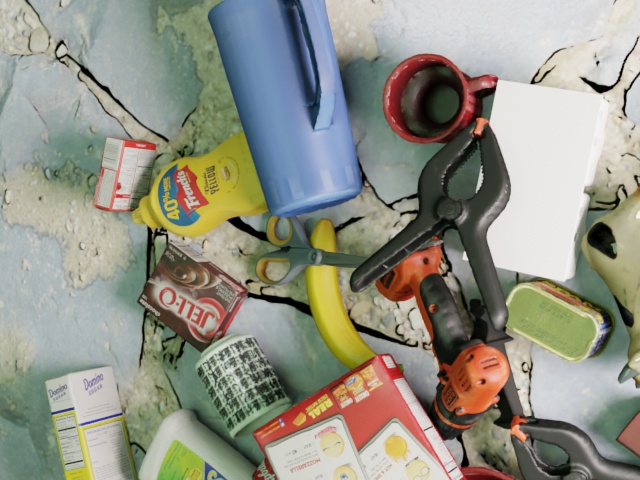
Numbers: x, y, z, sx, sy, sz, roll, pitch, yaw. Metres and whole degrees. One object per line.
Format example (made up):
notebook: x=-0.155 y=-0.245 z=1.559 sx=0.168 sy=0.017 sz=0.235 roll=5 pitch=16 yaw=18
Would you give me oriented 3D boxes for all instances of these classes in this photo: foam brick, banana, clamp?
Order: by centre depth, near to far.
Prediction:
foam brick: x=0.340 y=0.197 z=1.045 sx=0.078 sy=0.052 sz=0.051 roll=37 pitch=105 yaw=19
clamp: x=0.139 y=-0.017 z=1.045 sx=0.165 sy=0.036 sz=0.210 roll=22 pitch=81 yaw=27
clamp: x=0.256 y=0.247 z=1.077 sx=0.171 sy=0.039 sz=0.120 roll=31 pitch=100 yaw=6
banana: x=0.023 y=0.075 z=1.202 sx=0.069 sy=0.037 sz=0.198 roll=-27 pitch=80 yaw=4

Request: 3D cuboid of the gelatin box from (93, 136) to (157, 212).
gelatin box: x=-0.237 y=-0.079 z=1.299 sx=0.030 sy=0.073 sz=0.089 roll=15 pitch=97 yaw=23

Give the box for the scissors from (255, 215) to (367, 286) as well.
scissors: x=-0.008 y=0.001 z=1.184 sx=0.202 sy=0.016 sz=0.096 roll=-18 pitch=69 yaw=48

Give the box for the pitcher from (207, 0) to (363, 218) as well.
pitcher: x=-0.028 y=-0.154 z=1.168 sx=0.145 sy=0.149 sz=0.243 roll=-16 pitch=87 yaw=19

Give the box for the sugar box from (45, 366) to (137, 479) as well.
sugar box: x=-0.278 y=0.248 z=1.309 sx=0.048 sy=0.093 sz=0.176 roll=-19 pitch=82 yaw=23

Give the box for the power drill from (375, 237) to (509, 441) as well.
power drill: x=0.122 y=0.105 z=1.112 sx=0.188 sy=0.057 sz=0.185 roll=65 pitch=158 yaw=23

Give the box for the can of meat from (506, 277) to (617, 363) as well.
can of meat: x=0.239 y=0.080 z=1.074 sx=0.102 sy=0.083 sz=0.057 roll=29 pitch=102 yaw=22

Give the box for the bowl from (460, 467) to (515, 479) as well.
bowl: x=0.174 y=0.314 z=1.121 sx=0.162 sy=0.055 sz=0.162 roll=0 pitch=90 yaw=25

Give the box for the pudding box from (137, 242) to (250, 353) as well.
pudding box: x=-0.152 y=0.068 z=1.279 sx=0.114 sy=0.039 sz=0.090 roll=36 pitch=105 yaw=21

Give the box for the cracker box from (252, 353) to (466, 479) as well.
cracker box: x=0.054 y=0.248 z=1.100 sx=0.164 sy=0.072 sz=0.214 roll=-34 pitch=77 yaw=15

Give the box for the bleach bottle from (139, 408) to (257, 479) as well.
bleach bottle: x=-0.089 y=0.304 z=1.239 sx=0.251 sy=0.068 sz=0.103 roll=30 pitch=105 yaw=19

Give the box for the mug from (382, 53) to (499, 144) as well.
mug: x=0.133 y=-0.148 z=1.122 sx=0.117 sy=0.081 sz=0.093 roll=-20 pitch=82 yaw=24

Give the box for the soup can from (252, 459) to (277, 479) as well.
soup can: x=-0.022 y=0.246 z=1.204 sx=0.068 sy=0.068 sz=0.102 roll=39 pitch=105 yaw=19

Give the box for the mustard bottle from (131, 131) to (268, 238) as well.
mustard bottle: x=-0.142 y=-0.056 z=1.263 sx=0.192 sy=0.058 sz=0.096 roll=-20 pitch=74 yaw=24
